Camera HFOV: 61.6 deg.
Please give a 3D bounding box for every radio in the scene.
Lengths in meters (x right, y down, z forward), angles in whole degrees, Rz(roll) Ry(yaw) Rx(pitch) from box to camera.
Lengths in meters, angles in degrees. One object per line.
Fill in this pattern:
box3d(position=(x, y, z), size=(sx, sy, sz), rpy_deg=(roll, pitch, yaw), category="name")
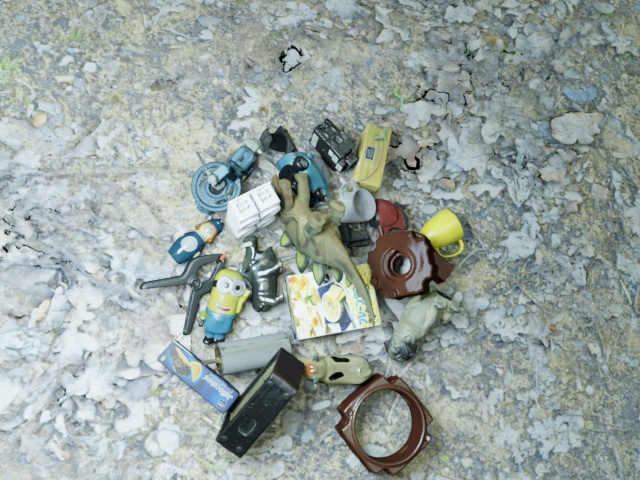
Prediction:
box3d(position=(-0.133, 0.360, 1.191), size=(0.073, 0.131, 0.229), rpy_deg=(36, 103, -5), category="radio")

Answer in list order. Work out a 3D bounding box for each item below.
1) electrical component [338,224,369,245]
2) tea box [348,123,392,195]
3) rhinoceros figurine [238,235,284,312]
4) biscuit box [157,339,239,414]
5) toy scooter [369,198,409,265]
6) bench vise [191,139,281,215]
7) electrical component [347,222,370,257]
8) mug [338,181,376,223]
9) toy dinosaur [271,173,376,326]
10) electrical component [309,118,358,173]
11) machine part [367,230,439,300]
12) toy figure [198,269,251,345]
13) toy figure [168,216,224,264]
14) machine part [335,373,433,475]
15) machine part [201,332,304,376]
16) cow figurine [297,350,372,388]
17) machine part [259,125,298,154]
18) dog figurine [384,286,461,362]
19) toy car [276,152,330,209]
box3d(position=(0.061, -0.012, 1.361), size=(0.119, 0.074, 0.047), rpy_deg=(-12, 81, 13), category="electrical component")
box3d(position=(0.133, -0.211, 1.424), size=(0.068, 0.098, 0.169), rpy_deg=(16, 78, -8), category="tea box")
box3d(position=(-0.145, 0.082, 1.325), size=(0.112, 0.073, 0.190), rpy_deg=(-11, 82, -3), category="rhinoceros figurine")
box3d(position=(-0.281, 0.316, 1.249), size=(0.203, 0.063, 0.059), rpy_deg=(39, 76, -1), category="biscuit box")
box3d(position=(0.200, -0.027, 1.401), size=(0.135, 0.075, 0.184), rpy_deg=(-12, 82, 4), category="toy scooter")
box3d(position=(-0.221, -0.152, 1.277), size=(0.223, 0.240, 0.129), rpy_deg=(-39, 92, 0), category="bench vise")
box3d(position=(0.100, -0.003, 1.413), size=(0.063, 0.021, 0.094), rpy_deg=(-4, 79, -13), category="electrical component")
box3d(position=(0.074, -0.090, 1.376), size=(0.081, 0.107, 0.109), rpy_deg=(-19, 90, -42), category="mug")
box3d(position=(-0.003, -0.004, 1.259), size=(0.105, 0.198, 0.472), rpy_deg=(-18, 48, -26), category="toy dinosaur")
box3d(position=(0.038, -0.239, 1.401), size=(0.058, 0.115, 0.134), rpy_deg=(-42, 89, -12), category="electrical component")
box3d(position=(0.199, 0.060, 1.309), size=(0.180, 0.056, 0.179), rpy_deg=(-5, 80, 27), category="machine part")
box3d(position=(-0.234, 0.157, 1.275), size=(0.082, 0.089, 0.180), rpy_deg=(11, 100, -43), category="toy figure")
box3d(position=(-0.297, -0.002, 1.316), size=(0.154, 0.058, 0.064), rpy_deg=(-40, 119, -18), category="toy figure")
box3d(position=(0.155, 0.443, 1.300), size=(0.201, 0.087, 0.201), rpy_deg=(-37, 87, -17), category="machine part")
box3d(position=(-0.156, 0.265, 1.261), size=(0.243, 0.079, 0.079), rpy_deg=(-7, 80, -24), category="machine part")
box3d(position=(0.028, 0.310, 1.280), size=(0.195, 0.127, 0.085), rpy_deg=(5, 74, -13), category="cow figurine")
box3d(position=(-0.107, -0.254, 1.378), size=(0.039, 0.139, 0.084), rpy_deg=(-25, 87, 26), category="machine part")
box3d(position=(0.258, 0.219, 1.377), size=(0.172, 0.121, 0.190), rpy_deg=(12, 112, -41), category="dog figurine")
box3d(position=(-0.027, -0.166, 1.382), size=(0.161, 0.109, 0.103), rpy_deg=(50, 57, -7), category="toy car")
